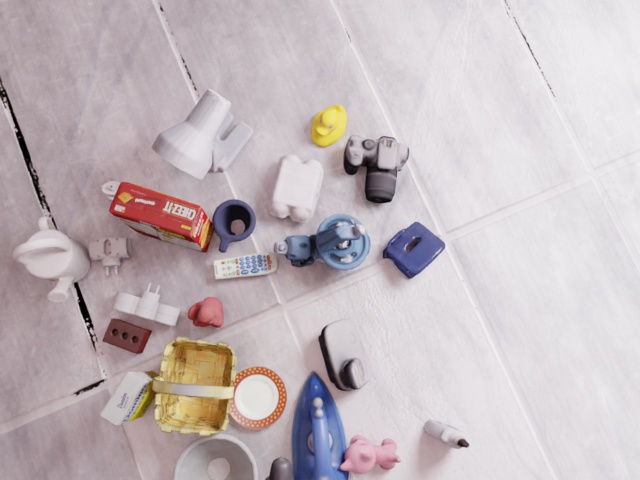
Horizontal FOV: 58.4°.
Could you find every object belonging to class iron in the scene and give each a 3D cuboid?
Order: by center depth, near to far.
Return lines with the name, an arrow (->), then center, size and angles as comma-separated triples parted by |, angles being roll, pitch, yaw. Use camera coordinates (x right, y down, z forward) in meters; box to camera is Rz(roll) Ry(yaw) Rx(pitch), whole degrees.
iron -> -0.001, 0.399, 1.155 | 0.118, 0.141, 0.258 | -5, 80, -5

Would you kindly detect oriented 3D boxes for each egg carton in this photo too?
egg carton -> -0.053, -0.115, 1.277 | 0.107, 0.069, 0.150 | 13, 79, -2

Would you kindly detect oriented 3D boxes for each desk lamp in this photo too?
desk lamp -> -0.244, -0.217, 1.207 | 0.118, 0.213, 0.203 | 34, 79, 2

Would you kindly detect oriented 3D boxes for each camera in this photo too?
camera -> 0.124, -0.159, 1.283 | 0.143, 0.100, 0.137 | 7, 80, -3

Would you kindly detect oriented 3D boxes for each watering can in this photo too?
watering can -> -0.536, 0.037, 1.150 | 0.101, 0.194, 0.173 | -38, 85, -9

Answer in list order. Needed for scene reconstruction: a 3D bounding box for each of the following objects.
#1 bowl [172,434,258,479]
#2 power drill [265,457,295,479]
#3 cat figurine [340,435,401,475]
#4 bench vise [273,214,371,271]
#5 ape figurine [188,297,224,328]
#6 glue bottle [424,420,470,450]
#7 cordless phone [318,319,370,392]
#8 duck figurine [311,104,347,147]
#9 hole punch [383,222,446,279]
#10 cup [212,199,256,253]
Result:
bowl -> -0.207, 0.474, 1.159 | 0.167, 0.074, 0.167 | 1, 80, -4
power drill -> -0.073, 0.518, 1.094 | 0.075, 0.208, 0.230 | -3, 80, -4
cat figurine -> 0.102, 0.442, 1.167 | 0.128, 0.117, 0.067 | 6, 80, -3
bench vise -> 0.016, 0.015, 1.183 | 0.207, 0.219, 0.121 | -23, 82, -8
ape figurine -> -0.237, 0.156, 1.204 | 0.078, 0.092, 0.076 | 37, 80, 3
glue bottle -> 0.268, 0.400, 1.159 | 0.078, 0.173, 0.037 | 21, 79, 0
cordless phone -> 0.057, 0.235, 1.165 | 0.094, 0.185, 0.147 | -19, 82, -7
duck figurine -> 0.022, -0.270, 1.302 | 0.077, 0.086, 0.105 | 34, 79, 2
hole punch -> 0.205, 0.020, 1.262 | 0.109, 0.091, 0.101 | -43, 85, -10
cup -> -0.187, -0.022, 1.237 | 0.091, 0.095, 0.118 | 20, 79, 0
